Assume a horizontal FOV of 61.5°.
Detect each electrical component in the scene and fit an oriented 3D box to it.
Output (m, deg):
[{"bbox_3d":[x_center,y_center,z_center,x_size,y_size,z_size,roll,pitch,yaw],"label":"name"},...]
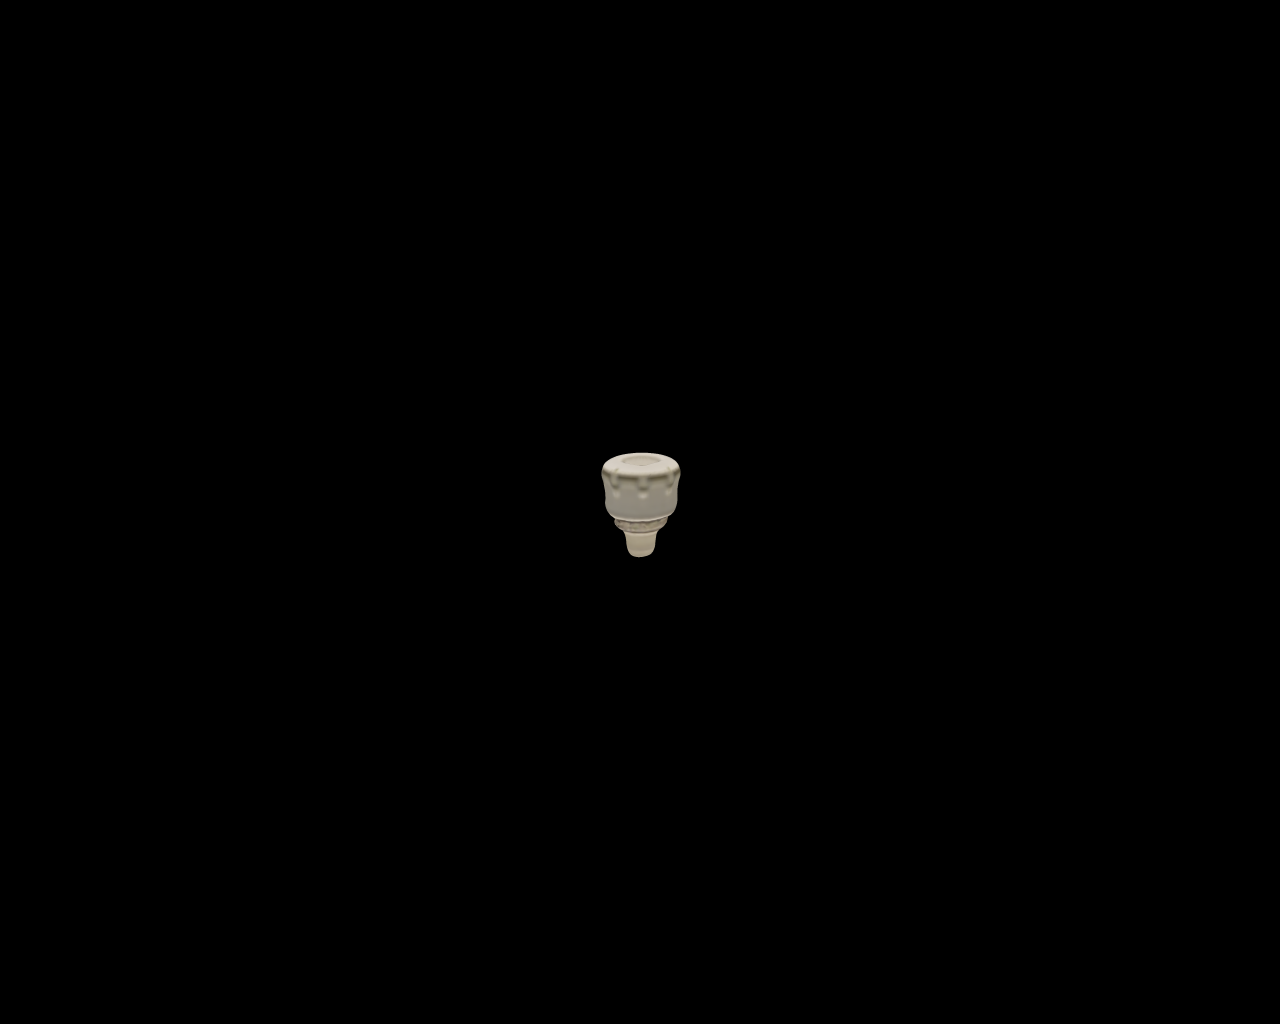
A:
[{"bbox_3d":[0.001,-0.003,0.650,0.048,0.062,0.048,0,16,0],"label":"electrical component"}]
